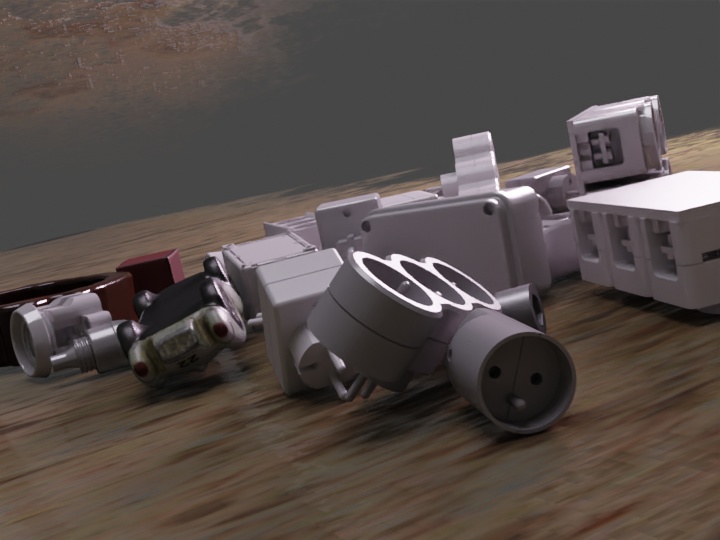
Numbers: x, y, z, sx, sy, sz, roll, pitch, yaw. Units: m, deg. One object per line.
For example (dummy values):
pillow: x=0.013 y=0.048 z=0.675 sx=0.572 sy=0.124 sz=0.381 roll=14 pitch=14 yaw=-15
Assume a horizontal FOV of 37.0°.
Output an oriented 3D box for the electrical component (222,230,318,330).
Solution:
electrical component: x=-0.065 y=0.012 z=0.844 sx=0.062 sy=0.061 sz=0.096 roll=-14 pitch=16 yaw=-15

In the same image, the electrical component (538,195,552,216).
electrical component: x=0.135 y=-0.042 z=0.964 sx=0.044 sy=0.044 sz=0.065 roll=-18 pitch=5 yaw=-36

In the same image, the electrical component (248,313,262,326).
electrical component: x=-0.037 y=0.027 z=0.719 sx=0.077 sy=0.047 sz=0.066 roll=-10 pitch=8 yaw=14

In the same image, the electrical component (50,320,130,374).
electrical component: x=-0.192 y=0.059 z=0.776 sx=0.061 sy=0.035 sz=0.035 roll=-17 pitch=9 yaw=-18

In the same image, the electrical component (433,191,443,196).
electrical component: x=0.100 y=-0.060 z=1.127 sx=0.066 sy=0.048 sz=0.055 roll=-16 pitch=17 yaw=-26

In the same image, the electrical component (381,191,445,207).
electrical component: x=0.046 y=-0.038 z=0.989 sx=0.061 sy=0.061 sz=0.096 roll=-13 pitch=8 yaw=-6

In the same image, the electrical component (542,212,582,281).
electrical component: x=0.135 y=-0.017 z=0.783 sx=0.077 sy=0.043 sz=0.079 roll=-16 pitch=9 yaw=-25

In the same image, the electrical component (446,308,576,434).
electrical component: x=0.062 y=0.043 z=0.485 sx=0.043 sy=0.043 sz=0.081 roll=-13 pitch=8 yaw=-8

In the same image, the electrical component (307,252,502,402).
electrical component: x=0.017 y=0.036 z=0.541 sx=0.052 sy=0.073 sz=0.138 roll=38 pitch=15 yaw=21

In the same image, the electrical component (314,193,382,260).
electrical component: x=-0.002 y=-0.008 z=0.785 sx=0.047 sy=0.083 sz=0.075 roll=-11 pitch=8 yaw=6

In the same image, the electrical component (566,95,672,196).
electrical component: x=0.223 y=-0.084 z=0.893 sx=0.060 sy=0.105 sz=0.186 roll=-9 pitch=9 yaw=20

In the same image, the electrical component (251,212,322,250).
electrical component: x=-0.048 y=-0.014 z=0.962 sx=0.079 sy=0.063 sz=0.121 roll=-14 pitch=8 yaw=-14

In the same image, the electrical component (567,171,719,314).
electrical component: x=0.197 y=-0.018 z=0.636 sx=0.089 sy=0.061 sz=0.150 roll=-14 pitch=8 yaw=-10

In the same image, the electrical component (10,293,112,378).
electrical component: x=-0.229 y=0.049 z=0.818 sx=0.057 sy=0.058 sz=0.078 roll=-15 pitch=8 yaw=-35

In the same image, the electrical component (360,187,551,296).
electrical component: x=0.063 y=-0.010 z=0.724 sx=0.113 sy=0.078 sz=0.057 roll=-6 pitch=7 yaw=34

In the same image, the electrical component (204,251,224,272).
electrical component: x=-0.104 y=0.009 z=0.926 sx=0.047 sy=0.055 sz=0.055 roll=-11 pitch=7 yaw=-20

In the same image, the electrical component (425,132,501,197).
electrical component: x=0.101 y=-0.079 z=1.063 sx=0.074 sy=0.052 sz=0.138 roll=-11 pitch=41 yaw=9

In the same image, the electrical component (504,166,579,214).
electrical component: x=0.198 y=-0.076 z=1.079 sx=0.077 sy=0.047 sz=0.066 roll=-4 pitch=12 yaw=45

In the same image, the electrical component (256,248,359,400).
electrical component: x=-0.021 y=0.039 z=0.587 sx=0.047 sy=0.065 sz=0.076 roll=-15 pitch=38 yaw=-14
